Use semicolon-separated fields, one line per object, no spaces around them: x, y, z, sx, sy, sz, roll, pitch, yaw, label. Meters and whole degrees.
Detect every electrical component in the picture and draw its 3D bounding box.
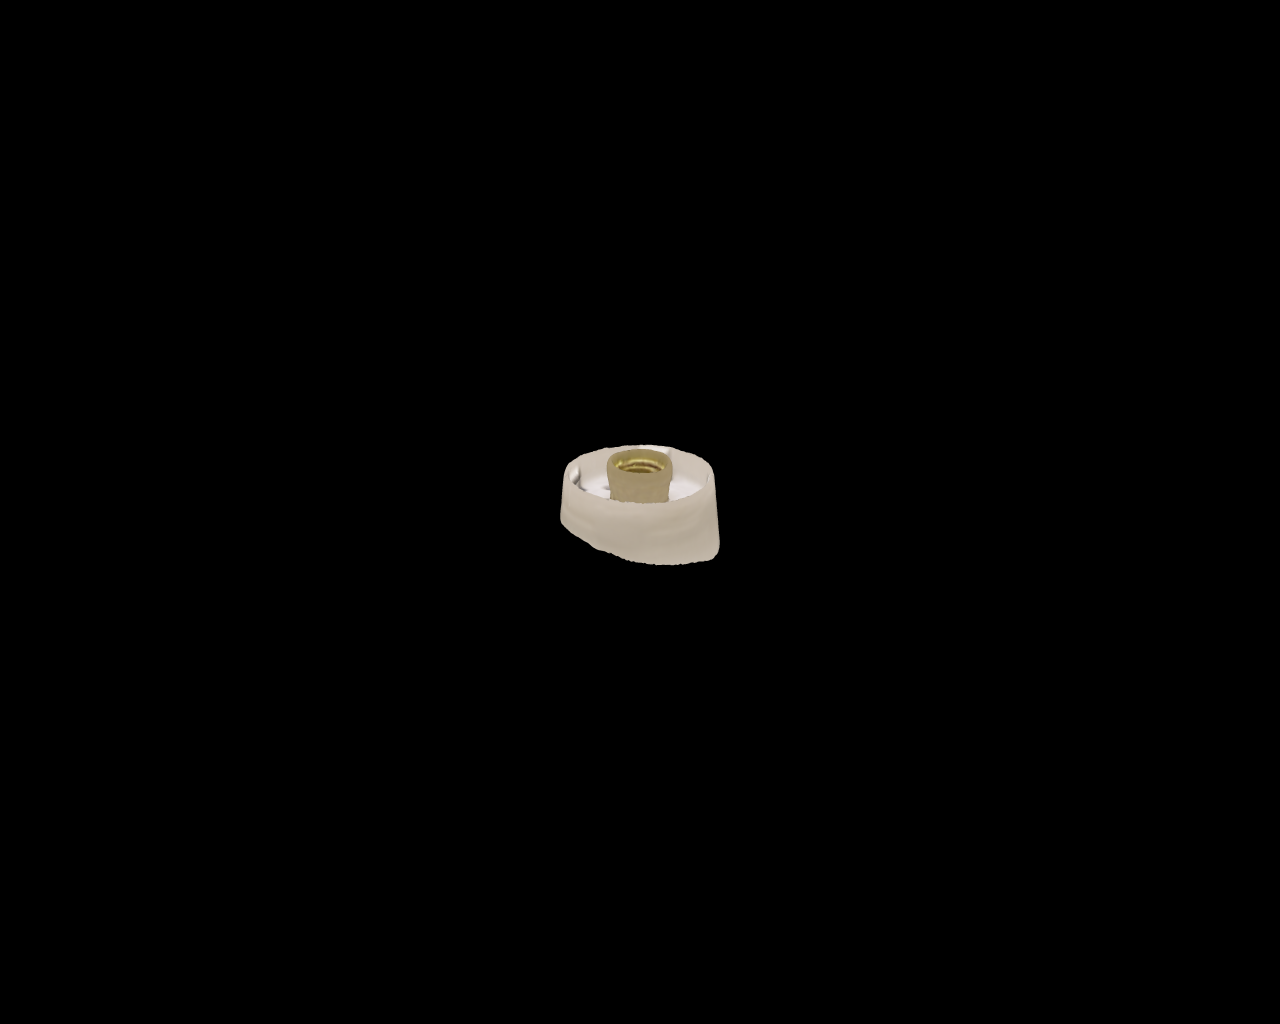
0.001;-0.003;0.650;0.099;0.064;0.099;0;25;0;electrical component
